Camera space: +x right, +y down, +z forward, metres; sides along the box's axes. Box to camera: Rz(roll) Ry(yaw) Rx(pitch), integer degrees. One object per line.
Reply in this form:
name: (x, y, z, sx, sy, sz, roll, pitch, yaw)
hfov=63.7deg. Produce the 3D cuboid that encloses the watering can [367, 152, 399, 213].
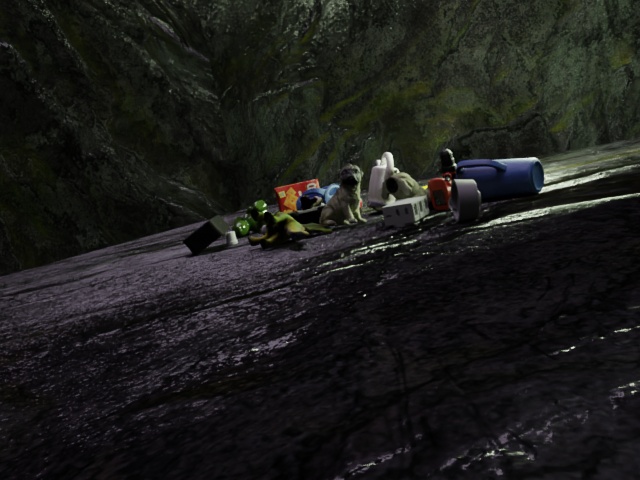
watering can: (0.237, -0.218, 1.957, 0.104, 0.223, 0.349, 7, 5, -1)

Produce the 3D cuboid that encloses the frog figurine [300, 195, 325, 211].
frog figurine: (0.006, -0.099, 1.976, 0.136, 0.125, 0.157, -17, -35, 39)

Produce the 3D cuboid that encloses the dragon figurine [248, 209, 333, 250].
dragon figurine: (-0.071, -0.038, 1.575, 0.244, 0.121, 0.412, -7, 12, -36)
